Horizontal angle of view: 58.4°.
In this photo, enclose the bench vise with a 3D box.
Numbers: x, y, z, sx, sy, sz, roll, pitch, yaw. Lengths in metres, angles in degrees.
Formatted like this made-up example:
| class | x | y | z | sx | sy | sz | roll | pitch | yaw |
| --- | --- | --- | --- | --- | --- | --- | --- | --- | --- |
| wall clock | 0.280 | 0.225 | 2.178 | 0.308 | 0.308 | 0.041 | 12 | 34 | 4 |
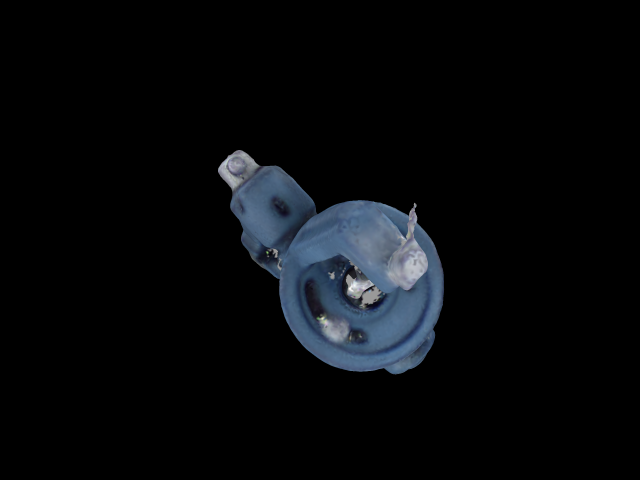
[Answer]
| class | x | y | z | sx | sy | sz | roll | pitch | yaw |
| --- | --- | --- | --- | --- | --- | --- | --- | --- | --- |
| bench vise | -0.002 | 0.012 | 0.397 | 0.207 | 0.220 | 0.121 | 25 | 75 | 7 |
